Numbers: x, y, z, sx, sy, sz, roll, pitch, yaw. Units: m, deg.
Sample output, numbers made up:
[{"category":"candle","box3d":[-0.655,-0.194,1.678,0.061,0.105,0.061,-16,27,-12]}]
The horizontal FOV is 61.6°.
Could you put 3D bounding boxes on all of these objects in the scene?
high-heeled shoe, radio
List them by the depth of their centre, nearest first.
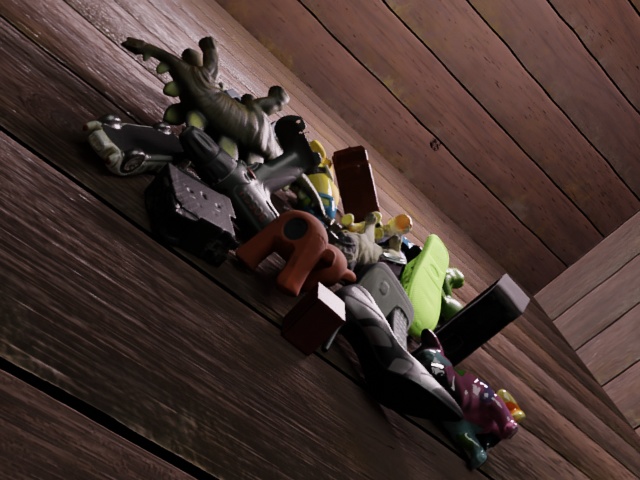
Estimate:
[{"category":"high-heeled shoe","box3d":[0.113,0.164,0.814,0.249,0.086,0.145,30,43,8]},{"category":"radio","box3d":[0.287,0.169,1.034,0.073,0.229,0.131,49,22,14]}]

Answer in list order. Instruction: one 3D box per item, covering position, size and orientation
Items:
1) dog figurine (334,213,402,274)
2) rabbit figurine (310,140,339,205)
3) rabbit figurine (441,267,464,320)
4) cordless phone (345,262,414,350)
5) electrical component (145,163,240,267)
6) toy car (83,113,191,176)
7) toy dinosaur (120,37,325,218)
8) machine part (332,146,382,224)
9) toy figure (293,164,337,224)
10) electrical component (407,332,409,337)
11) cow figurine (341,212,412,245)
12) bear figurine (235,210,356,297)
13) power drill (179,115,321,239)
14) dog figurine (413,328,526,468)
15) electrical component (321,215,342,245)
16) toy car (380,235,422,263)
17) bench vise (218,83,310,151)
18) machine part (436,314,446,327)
[{"category":"dog figurine","box3d":[0.084,0.049,1.090,0.172,0.121,0.190,42,31,3]},{"category":"rabbit figurine","box3d":[-0.015,-0.145,1.301,0.173,0.122,0.162,58,7,-5]},{"category":"rabbit figurine","box3d":[0.299,0.137,1.306,0.159,0.121,0.170,30,23,-37]},{"category":"cordless phone","box3d":[0.101,0.139,0.899,0.146,0.089,0.184,56,20,-24]},{"category":"electrical component","box3d":[-0.176,-0.041,0.736,0.114,0.058,0.134,33,21,-41]},{"category":"toy car","box3d":[-0.254,-0.130,0.766,0.073,0.056,0.201,54,19,6]},{"category":"toy dinosaur","box3d":[-0.142,-0.193,0.957,0.471,0.105,0.198,32,63,-26]},{"category":"machine part","box3d":[0.089,-0.128,1.339,0.201,0.087,0.200,-95,172,-77]},{"category":"toy figure","box3d":[-0.012,-0.086,1.111,0.089,0.082,0.180,22,53,-34]},{"category":"electrical component","box3d":[0.138,0.166,1.041,0.094,0.021,0.063,20,29,-53]},{"category":"cow figurine","box3d":[0.133,-0.016,1.226,0.098,0.168,0.068,50,41,-60]},{"category":"bear figurine","box3d":[-0.027,0.039,0.841,0.120,0.132,0.195,32,-16,25]},{"category":"power drill","box3d":[-0.097,-0.123,0.868,0.207,0.086,0.231,-50,121,-40]},{"category":"dog figurine","box3d":[0.234,0.256,0.920,0.219,0.108,0.191,49,18,21]},{"category":"electrical component","box3d":[-0.003,-0.002,0.987,0.045,0.102,0.078,44,-6,-26]},{"category":"toy car","box3d":[0.184,0.049,1.308,0.162,0.109,0.102,41,-10,28]},{"category":"bench vise","box3d":[-0.136,-0.226,1.128,0.240,0.129,0.224,54,24,-14]},{"category":"machine part","box3d":[0.236,0.178,1.204,0.138,0.039,0.084,20,25,-42]}]
